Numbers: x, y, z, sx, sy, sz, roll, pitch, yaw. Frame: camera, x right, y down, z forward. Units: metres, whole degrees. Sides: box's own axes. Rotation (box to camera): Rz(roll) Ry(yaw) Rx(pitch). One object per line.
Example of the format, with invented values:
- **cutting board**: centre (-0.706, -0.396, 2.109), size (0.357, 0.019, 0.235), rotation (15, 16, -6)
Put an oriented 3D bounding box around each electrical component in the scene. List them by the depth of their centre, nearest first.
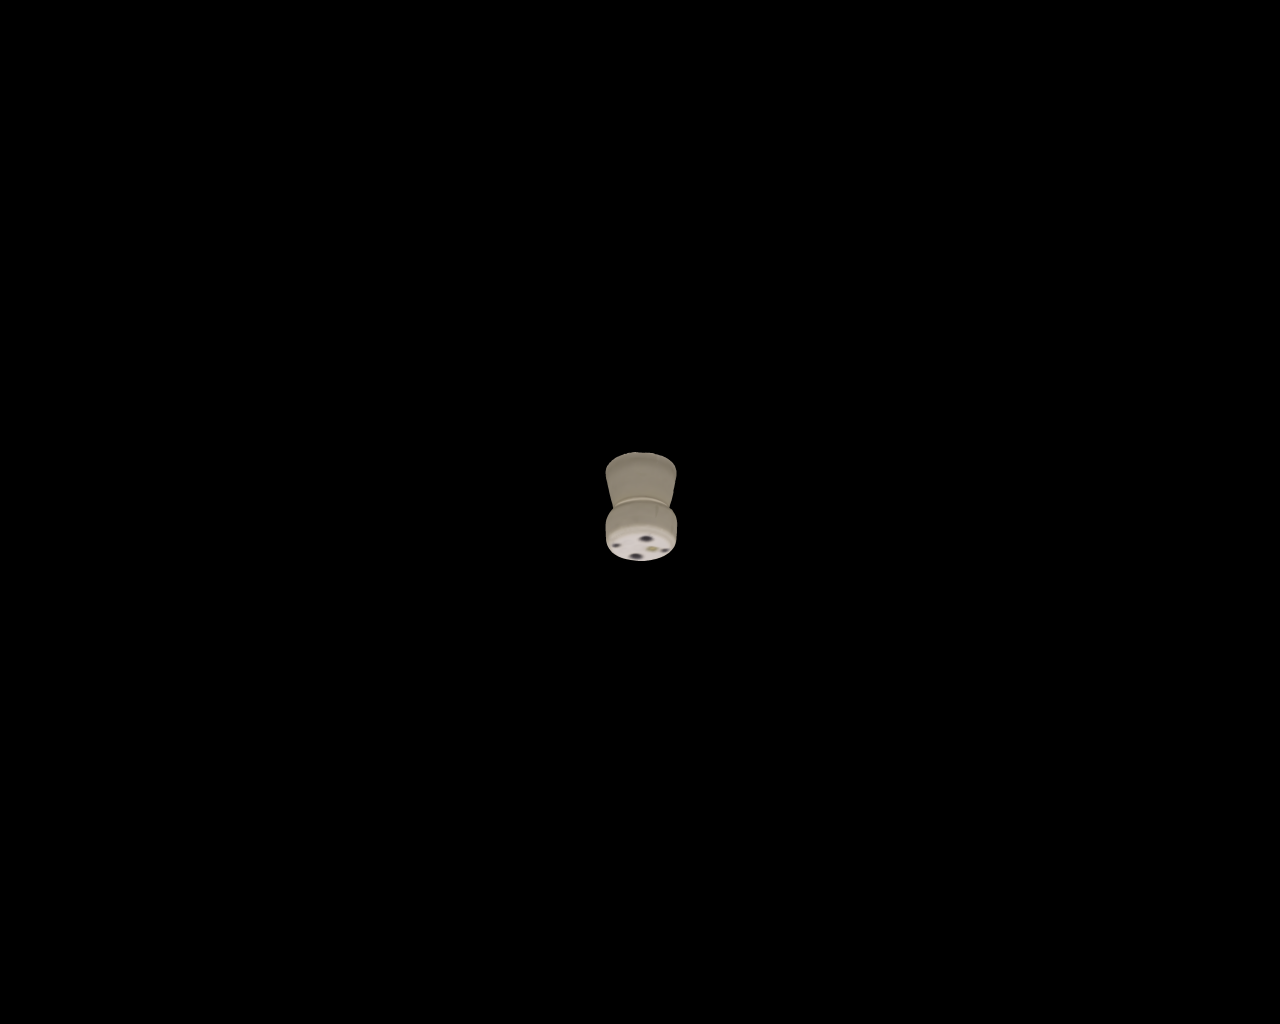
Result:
- **electrical component**: centre (0.001, -0.003, 0.650), size (0.045, 0.055, 0.044), rotation (0, -30, 0)
